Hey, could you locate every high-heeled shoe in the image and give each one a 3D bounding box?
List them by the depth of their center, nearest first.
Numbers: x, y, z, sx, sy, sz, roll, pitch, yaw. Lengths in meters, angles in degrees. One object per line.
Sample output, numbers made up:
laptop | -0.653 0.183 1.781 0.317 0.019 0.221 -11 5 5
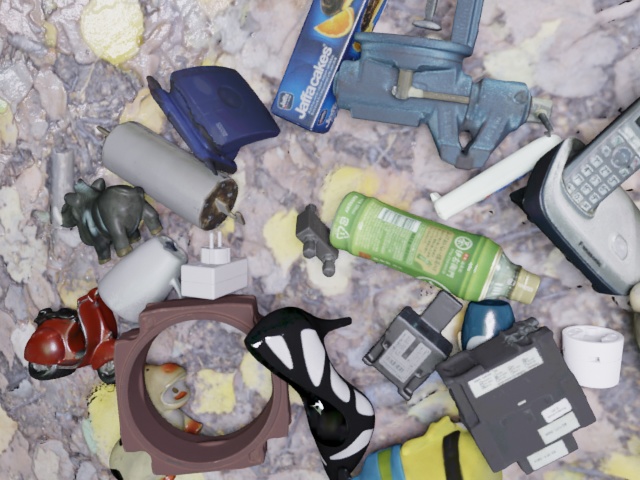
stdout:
high-heeled shoe | -0.017 0.190 0.603 0.086 0.145 0.248 12 107 49

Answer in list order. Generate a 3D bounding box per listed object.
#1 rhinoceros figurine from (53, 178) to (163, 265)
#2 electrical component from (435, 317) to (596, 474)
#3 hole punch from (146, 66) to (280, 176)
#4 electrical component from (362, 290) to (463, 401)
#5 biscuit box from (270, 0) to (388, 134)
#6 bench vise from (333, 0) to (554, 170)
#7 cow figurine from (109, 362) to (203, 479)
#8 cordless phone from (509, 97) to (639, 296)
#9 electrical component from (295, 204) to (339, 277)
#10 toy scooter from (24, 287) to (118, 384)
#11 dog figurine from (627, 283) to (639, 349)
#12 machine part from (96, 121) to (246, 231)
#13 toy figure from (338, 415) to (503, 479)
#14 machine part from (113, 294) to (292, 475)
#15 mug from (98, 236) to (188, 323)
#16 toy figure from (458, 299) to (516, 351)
rhinoceros figurine | -0.291 -0.030 0.715 0.190 0.073 0.112 -3 122 46
electrical component | 0.193 0.159 0.527 0.115 0.058 0.134 -27 100 5
hole punch | -0.121 -0.148 0.640 0.092 0.116 0.142 -35 83 13
electrical component | 0.113 0.113 0.610 0.075 0.048 0.119 44 111 11
biscuit box | 0.015 -0.222 0.602 0.063 0.059 0.202 28 106 16
bench vise | 0.129 -0.196 0.530 0.224 0.129 0.240 14 108 20
cow figurine | -0.235 0.252 0.745 0.127 0.085 0.194 29 106 9
cordless phone | 0.287 -0.054 0.491 0.146 0.089 0.184 42 104 -15
electrical component | -0.001 -0.002 0.632 0.021 0.094 0.063 -32 122 22
toy scooter | -0.352 0.134 0.780 0.184 0.075 0.135 -1 96 18
dog figurine | 0.332 0.143 0.489 0.172 0.121 0.190 26 106 17
machine part | -0.193 -0.083 0.691 0.243 0.079 0.079 30 106 15
toy figure | 0.111 0.267 0.598 0.180 0.082 0.089 -23 49 8
machine part | -0.139 0.172 0.654 0.201 0.087 0.200 -4 92 -5
mug | -0.224 0.054 0.719 0.110 0.081 0.107 44 100 14
toy figure | 0.182 0.142 0.583 0.064 0.058 0.154 10 104 57
